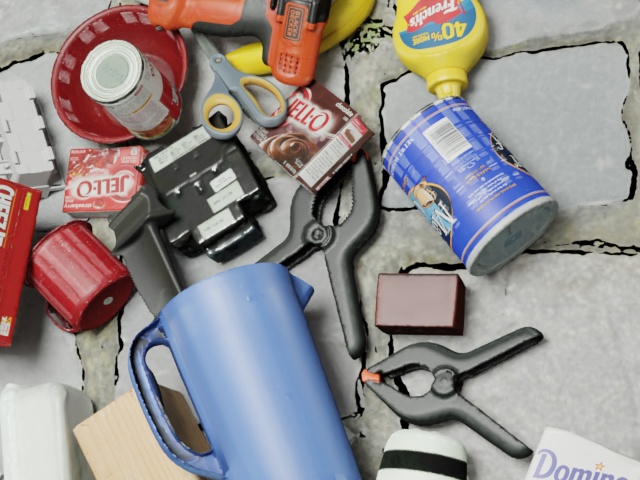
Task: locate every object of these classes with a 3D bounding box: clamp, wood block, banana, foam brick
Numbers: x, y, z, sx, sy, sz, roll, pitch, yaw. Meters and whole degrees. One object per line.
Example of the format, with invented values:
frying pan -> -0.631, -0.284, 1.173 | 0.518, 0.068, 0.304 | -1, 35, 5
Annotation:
clamp -> 0.123, 0.144, 0.986 | 0.172, 0.039, 0.120 | -8, 60, 20
wood block -> -0.139, 0.248, 1.011 | 0.091, 0.090, 0.206 | -33, 68, 5
banana -> -0.013, -0.222, 1.135 | 0.198, 0.037, 0.070 | -33, 43, 3
clamp -> -0.007, 0.001, 1.068 | 0.165, 0.036, 0.210 | 12, 80, 21
foam brick -> 0.096, 0.062, 1.012 | 0.078, 0.053, 0.051 | -1, 75, 18

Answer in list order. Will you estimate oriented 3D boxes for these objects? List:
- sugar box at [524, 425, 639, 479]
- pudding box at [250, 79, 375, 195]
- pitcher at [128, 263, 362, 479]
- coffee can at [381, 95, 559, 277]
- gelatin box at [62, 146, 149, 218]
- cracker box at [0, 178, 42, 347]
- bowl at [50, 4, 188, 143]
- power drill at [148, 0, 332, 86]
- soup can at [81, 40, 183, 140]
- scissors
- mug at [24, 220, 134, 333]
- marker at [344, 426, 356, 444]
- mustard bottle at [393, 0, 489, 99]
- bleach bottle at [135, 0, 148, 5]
sugar box -> 0.208, 0.259, 0.926 | 0.093, 0.048, 0.176 | 20, 83, 21
pudding box -> -0.009, -0.106, 1.075 | 0.090, 0.039, 0.114 | -46, 41, 1
pitcher -> -0.057, 0.155, 0.952 | 0.149, 0.144, 0.243 | -32, 67, 22
coffee can -> 0.139, -0.051, 1.003 | 0.103, 0.102, 0.140 | -39, 67, 3
gelatin box -> -0.231, -0.062, 1.157 | 0.089, 0.030, 0.073 | 0, 75, 17
cracker box -> -0.389, 0.027, 1.114 | 0.214, 0.072, 0.164 | -7, 71, 44
bowl -> -0.210, -0.173, 1.168 | 0.162, 0.055, 0.162 | -5, 74, 16
power drill -> -0.076, -0.262, 1.073 | 0.188, 0.057, 0.184 | 17, 112, 16
soup can -> -0.188, -0.149, 1.069 | 0.068, 0.102, 0.068 | -4, 74, 14
scissors -> -0.116, -0.170, 1.113 | 0.096, 0.016, 0.202 | -37, 60, -21
mug -> -0.252, 0.049, 1.109 | 0.081, 0.093, 0.117 | 42, 120, 17
marker -> -0.015, 0.158, 1.036 | 0.121, 0.020, 0.020 | 39, 89, 22
mustard bottle -> 0.120, -0.222, 1.080 | 0.096, 0.058, 0.191 | -10, 73, 15
bleach bottle -> -0.118, -0.301, 1.169 | 0.251, 0.068, 0.102 | 2, 49, 23
